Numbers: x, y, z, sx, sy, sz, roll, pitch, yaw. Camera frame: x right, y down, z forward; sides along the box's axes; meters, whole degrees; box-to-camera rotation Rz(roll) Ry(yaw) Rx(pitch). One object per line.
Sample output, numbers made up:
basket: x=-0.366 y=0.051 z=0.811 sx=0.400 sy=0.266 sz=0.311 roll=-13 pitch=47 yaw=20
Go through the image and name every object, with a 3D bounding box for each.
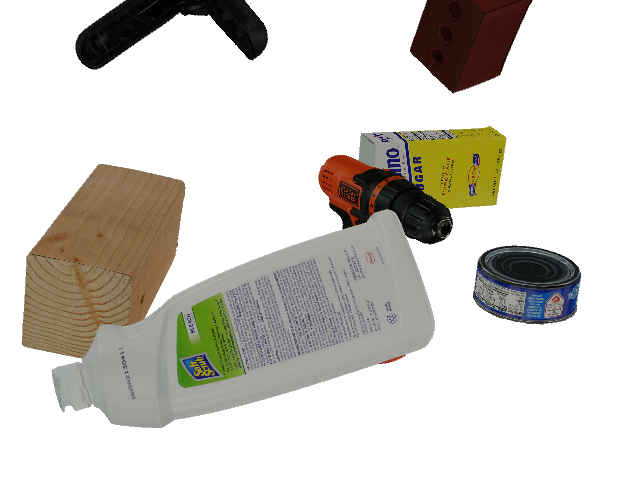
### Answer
wood block: x=-0.191 y=0.015 z=0.970 sx=0.090 sy=0.091 sz=0.206 roll=12 pitch=25 yaw=0
tuna can: x=0.170 y=0.035 z=0.881 sx=0.086 sy=0.034 sz=0.086 roll=3 pitch=23 yaw=-1
foam brick: x=0.107 y=-0.155 z=0.765 sx=0.051 sy=0.053 sz=0.078 roll=-26 pitch=-29 yaw=-30
bleach bottle: x=-0.056 y=0.059 z=0.722 sx=0.250 sy=0.102 sz=0.068 roll=-15 pitch=-20 yaw=-11
power drill: x=0.057 y=0.023 z=1.050 sx=0.057 sy=0.188 sz=0.185 roll=-6 pitch=23 yaw=-31
clamp: x=-0.075 y=-0.164 z=0.700 sx=0.120 sy=0.039 sz=0.171 roll=9 pitch=47 yaw=12
sugar box: x=0.132 y=-0.084 z=1.284 sx=0.176 sy=0.093 sz=0.048 roll=-7 pitch=26 yaw=-22
